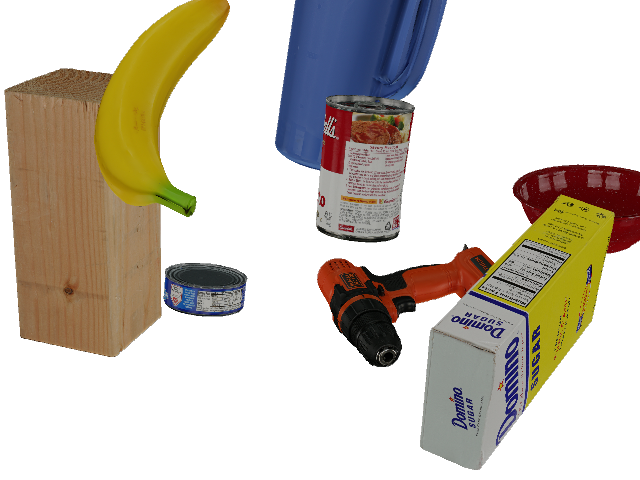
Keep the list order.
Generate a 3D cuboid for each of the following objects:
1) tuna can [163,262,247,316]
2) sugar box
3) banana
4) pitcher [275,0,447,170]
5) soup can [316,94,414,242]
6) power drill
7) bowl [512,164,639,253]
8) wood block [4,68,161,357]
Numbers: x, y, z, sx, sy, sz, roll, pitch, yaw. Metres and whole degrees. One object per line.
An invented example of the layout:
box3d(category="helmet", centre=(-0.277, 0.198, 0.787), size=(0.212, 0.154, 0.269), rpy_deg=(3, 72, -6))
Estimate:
box3d(category="tuna can", centre=(-0.121, 0.051, 1.115), size=(0.086, 0.034, 0.086), rpy_deg=(6, 14, -2))
box3d(category="sugar box", centre=(0.123, 0.052, 0.654), size=(0.048, 0.093, 0.176), rpy_deg=(19, 38, 25))
box3d(category="banana", centre=(-0.100, -0.087, 0.659), size=(0.069, 0.197, 0.037), rpy_deg=(6, -39, -4))
box3d(category="pitcher", centre=(0.035, -0.191, 1.060), size=(0.145, 0.243, 0.149), rpy_deg=(12, 18, -1))
box3d(category="soup can", centre=(0.034, -0.056, 0.821), size=(0.068, 0.102, 0.068), rpy_deg=(5, 16, -2))
box3d(category="power drill", centre=(0.104, 0.065, 1.117), size=(0.187, 0.057, 0.184), rpy_deg=(-6, 28, -15))
box3d(category="bowl", centre=(0.280, -0.028, 1.106), size=(0.162, 0.055, 0.162), rpy_deg=(-2, 23, 1))
box3d(category="wood block", centre=(-0.186, -0.024, 0.854), size=(0.091, 0.206, 0.090), rpy_deg=(10, 23, 16))
